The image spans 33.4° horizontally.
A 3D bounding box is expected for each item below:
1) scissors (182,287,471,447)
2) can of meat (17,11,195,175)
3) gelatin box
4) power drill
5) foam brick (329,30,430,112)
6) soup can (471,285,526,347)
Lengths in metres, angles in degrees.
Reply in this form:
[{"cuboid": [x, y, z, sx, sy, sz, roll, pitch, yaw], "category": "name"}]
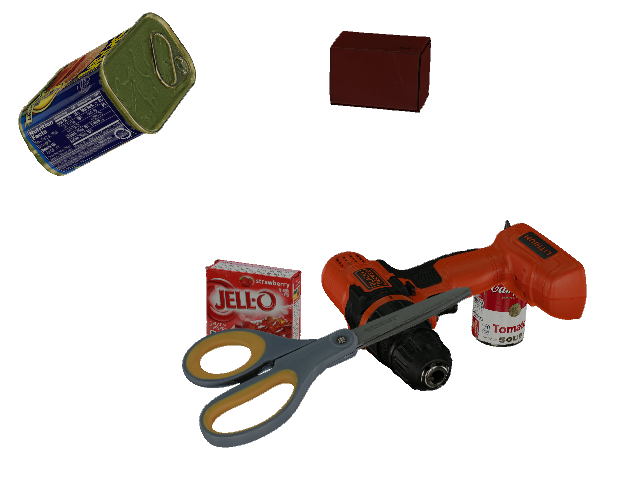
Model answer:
[{"cuboid": [-0.004, 0.062, 0.700, 0.201, 0.016, 0.096, -34, 49, -25], "category": "scissors"}, {"cuboid": [-0.142, -0.096, 0.707, 0.084, 0.057, 0.102, -23, 25, 28], "category": "can of meat"}, {"cuboid": [-0.063, 0.061, 1.000, 0.089, 0.073, 0.030, 7, 18, 17], "category": "gelatin box"}, {"cuboid": [0.112, 0.047, 0.848, 0.187, 0.057, 0.185, -11, 28, -18], "category": "power drill"}, {"cuboid": [0.050, -0.142, 0.893, 0.078, 0.051, 0.053, 7, 27, 13], "category": "foam brick"}, {"cuboid": [0.227, 0.075, 1.349, 0.068, 0.102, 0.068, 1, 22, 0], "category": "soup can"}]
